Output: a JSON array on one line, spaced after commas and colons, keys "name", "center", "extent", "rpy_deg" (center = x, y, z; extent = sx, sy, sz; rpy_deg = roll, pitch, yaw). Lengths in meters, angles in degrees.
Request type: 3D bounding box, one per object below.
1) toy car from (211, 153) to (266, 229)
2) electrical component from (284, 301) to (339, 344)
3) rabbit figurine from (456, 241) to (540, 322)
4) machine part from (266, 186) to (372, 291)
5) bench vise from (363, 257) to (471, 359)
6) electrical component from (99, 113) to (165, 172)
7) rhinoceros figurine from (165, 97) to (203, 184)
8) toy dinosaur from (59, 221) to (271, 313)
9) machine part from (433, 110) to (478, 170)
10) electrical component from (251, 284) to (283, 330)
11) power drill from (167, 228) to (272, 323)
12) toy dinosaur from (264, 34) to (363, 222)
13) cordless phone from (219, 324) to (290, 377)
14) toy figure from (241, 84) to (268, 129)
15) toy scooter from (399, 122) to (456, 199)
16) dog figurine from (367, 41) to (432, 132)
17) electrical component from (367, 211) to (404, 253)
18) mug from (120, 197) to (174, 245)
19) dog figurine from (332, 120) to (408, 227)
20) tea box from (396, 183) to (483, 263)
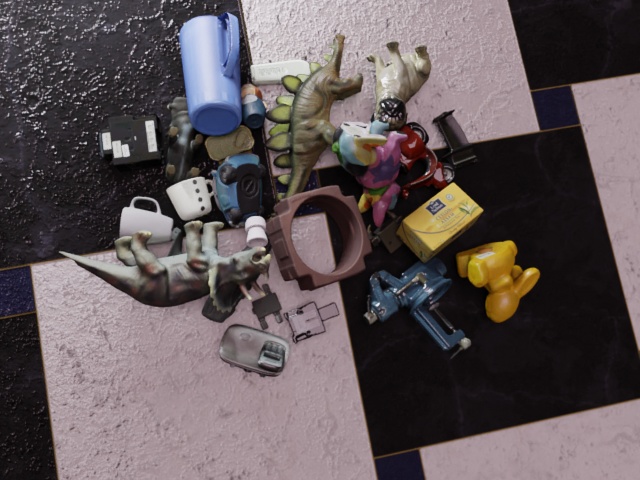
[{"name": "toy car", "center": [-0.184, -0.109, 1.179], "extent": [0.109, 0.103, 0.161], "rpy_deg": [-14, 107, -43]}, {"name": "electrical component", "center": [-0.014, 0.174, 1.182], "extent": [0.119, 0.048, 0.075], "rpy_deg": [-17, 85, -5]}, {"name": "rabbit figurine", "center": [0.399, 0.095, 1.205], "extent": [0.162, 0.122, 0.173], "rpy_deg": [-18, 98, -16]}, {"name": "machine part", "center": [-0.002, -0.003, 1.154], "extent": [0.201, 0.087, 0.201], "rpy_deg": [-18, 88, -29]}, {"name": "bench vise", "center": [0.218, 0.150, 1.156], "extent": [0.224, 0.128, 0.241], "rpy_deg": [-30, 66, -26]}, {"name": "electrical component", "center": [-0.420, -0.216, 1.197], "extent": [0.134, 0.058, 0.115], "rpy_deg": [-7, 81, -5]}, {"name": "rhinoceros figurine", "center": [-0.302, -0.218, 1.186], "extent": [0.073, 0.112, 0.190], "rpy_deg": [3, 94, -20]}, {"name": "toy dinosaur", "center": [-0.293, 0.069, 1.071], "extent": [0.405, 0.131, 0.192], "rpy_deg": [-11, 86, -1]}, {"name": "machine part", "center": [0.314, -0.235, 1.261], "extent": [0.084, 0.039, 0.139], "rpy_deg": [-20, 83, -14]}, {"name": "electrical component", "center": [-0.120, 0.146, 1.189], "extent": [0.063, 0.021, 0.094], "rpy_deg": [-21, 85, -6]}, {"name": "power drill", "center": [-0.233, 0.048, 1.172], "extent": [0.207, 0.086, 0.232], "rpy_deg": [25, 81, -8]}, {"name": "toy dinosaur", "center": [-0.022, -0.249, 1.214], "extent": [0.199, 0.105, 0.471], "rpy_deg": [12, 85, 4]}, {"name": "cordless phone", "center": [-0.138, 0.235, 1.095], "extent": [0.147, 0.184, 0.088], "rpy_deg": [19, 86, -2]}, {"name": "toy figure", "center": [-0.153, -0.306, 1.196], "extent": [0.064, 0.057, 0.155], "rpy_deg": [3, 43, -19]}, {"name": "toy scooter", "center": [0.214, -0.171, 1.233], "extent": [0.135, 0.075, 0.184], "rpy_deg": [-39, 92, -7]}, {"name": "dog figurine", "center": [0.193, -0.335, 1.231], "extent": [0.172, 0.121, 0.190], "rpy_deg": [-2, 85, -20]}, {"name": "electrical component", "center": [0.155, -0.018, 1.223], "extent": [0.102, 0.045, 0.078], "rpy_deg": [-45, 116, -6]}, {"name": "mug", "center": [-0.374, -0.036, 1.171], "extent": [0.107, 0.081, 0.109], "rpy_deg": [7, 76, -14]}, {"name": "dog figurine", "center": [0.104, -0.136, 1.154], "extent": [0.191, 0.109, 0.219], "rpy_deg": [-12, 123, -31]}, {"name": "tea box", "center": [0.265, -0.039, 1.191], "extent": [0.169, 0.068, 0.098], "rpy_deg": [-37, 73, -23]}]
